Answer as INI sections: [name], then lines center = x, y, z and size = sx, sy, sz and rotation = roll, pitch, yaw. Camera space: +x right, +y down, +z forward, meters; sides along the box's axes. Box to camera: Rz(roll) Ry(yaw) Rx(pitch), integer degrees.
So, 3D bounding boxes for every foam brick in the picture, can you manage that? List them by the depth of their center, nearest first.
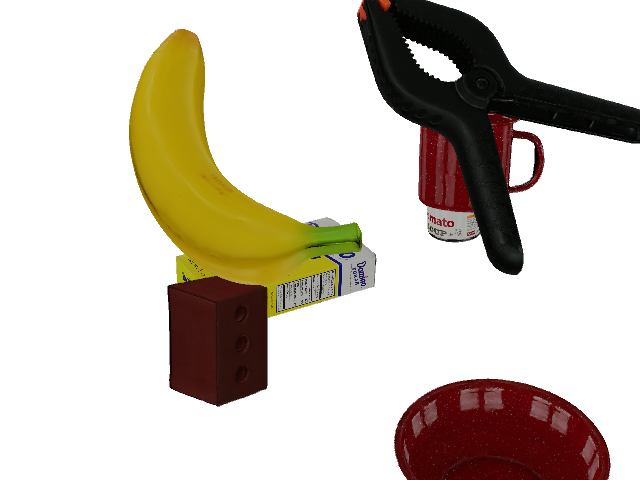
[foam brick]
center = -0.073, 0.069, 0.758
size = 0.051, 0.078, 0.052
rotation = 11, 17, 41

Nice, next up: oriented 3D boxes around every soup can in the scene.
[soup can]
center = 0.162, -0.057, 1.282
size = 0.068, 0.102, 0.068
rotation = -2, 27, 1

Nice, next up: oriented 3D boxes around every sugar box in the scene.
[sugar box]
center = -0.043, 0.030, 1.048
size = 0.176, 0.048, 0.093
rotation = -18, 35, -26

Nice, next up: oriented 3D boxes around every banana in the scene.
[banana]
center = -0.054, -0.037, 0.505
size = 0.069, 0.037, 0.198
rotation = -23, 47, -16

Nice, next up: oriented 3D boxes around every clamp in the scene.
[clamp]
center = 0.099, -0.085, 0.698
size = 0.210, 0.164, 0.036
rotation = 38, -29, 7

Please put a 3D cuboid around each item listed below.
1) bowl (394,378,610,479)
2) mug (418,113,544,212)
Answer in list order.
[bowl]
center = 0.137, 0.177, 0.820
size = 0.162, 0.055, 0.162
rotation = 0, 32, 0
[mug]
center = 0.142, -0.072, 0.962
size = 0.117, 0.081, 0.093
rotation = 3, 15, 10
